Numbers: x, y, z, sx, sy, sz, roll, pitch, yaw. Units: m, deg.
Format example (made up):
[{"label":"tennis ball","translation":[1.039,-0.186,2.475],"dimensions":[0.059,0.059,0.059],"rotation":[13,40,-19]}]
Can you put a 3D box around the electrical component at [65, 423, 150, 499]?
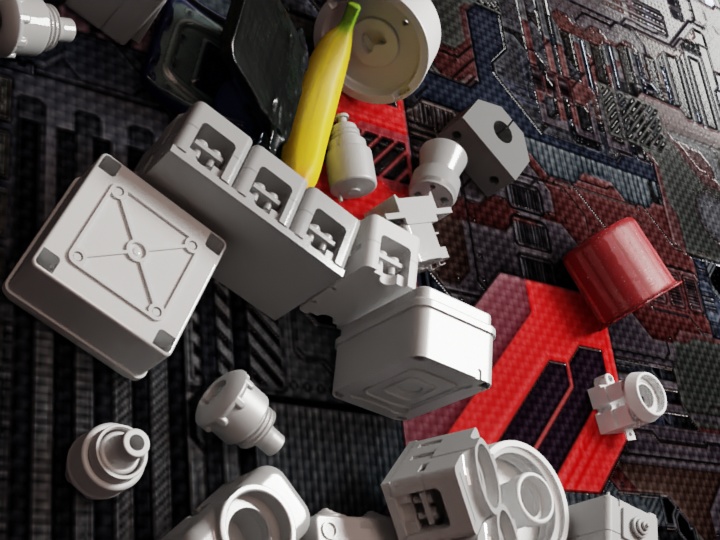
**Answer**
[{"label":"electrical component","translation":[-0.151,0.114,0.658],"dimensions":[0.043,0.062,0.043],"rotation":[20,55,-32]}]

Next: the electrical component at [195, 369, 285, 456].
[{"label":"electrical component","translation":[-0.079,0.103,0.740],"dimensions":[0.062,0.048,0.048],"rotation":[45,45,-22]}]

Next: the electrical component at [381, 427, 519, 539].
[{"label":"electrical component","translation":[0.076,0.198,0.759],"dimensions":[0.089,0.062,0.150],"rotation":[-34,107,-71]}]

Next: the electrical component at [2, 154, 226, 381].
[{"label":"electrical component","translation":[-0.161,-0.002,0.717],"dimensions":[0.109,0.056,0.108],"rotation":[38,48,-19]}]

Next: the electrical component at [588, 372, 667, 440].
[{"label":"electrical component","translation":[0.250,0.123,1.001],"dimensions":[0.048,0.055,0.066],"rotation":[4,65,-39]}]

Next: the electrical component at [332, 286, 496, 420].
[{"label":"electrical component","translation":[0.039,0.065,0.812],"dimensions":[0.078,0.113,0.057],"rotation":[24,56,-29]}]

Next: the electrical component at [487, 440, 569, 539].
[{"label":"electrical component","translation":[0.118,0.187,0.849],"dimensions":[0.108,0.060,0.108],"rotation":[20,55,-32]}]

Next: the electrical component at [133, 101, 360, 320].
[{"label":"electrical component","translation":[-0.086,-0.042,0.780],"dimensions":[0.150,0.089,0.061],"rotation":[37,48,-20]}]

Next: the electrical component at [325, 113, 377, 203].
[{"label":"electrical component","translation":[-0.010,-0.097,0.910],"dimensions":[0.040,0.040,0.078],"rotation":[9,61,-37]}]

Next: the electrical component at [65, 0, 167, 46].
[{"label":"electrical component","translation":[-0.165,-0.223,0.807],"dimensions":[0.061,0.096,0.061],"rotation":[35,49,-23]}]

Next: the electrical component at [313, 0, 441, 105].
[{"label":"electrical component","translation":[0.020,-0.209,0.954],"dimensions":[0.108,0.108,0.060],"rotation":[47,39,-10]}]

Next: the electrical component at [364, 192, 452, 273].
[{"label":"electrical component","translation":[0.042,-0.029,0.917],"dimensions":[0.081,0.042,0.063],"rotation":[-9,76,-42]}]

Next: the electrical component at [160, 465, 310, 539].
[{"label":"electrical component","translation":[-0.080,0.172,0.688],"dimensions":[0.053,0.059,0.095],"rotation":[55,44,-3]}]

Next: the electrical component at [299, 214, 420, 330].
[{"label":"electrical component","translation":[0.000,0.000,0.830],"dimensions":[0.050,0.089,0.055],"rotation":[27,52,-27]}]

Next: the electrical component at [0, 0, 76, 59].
[{"label":"electrical component","translation":[-0.232,-0.172,0.761],"dimensions":[0.062,0.048,0.048],"rotation":[-6,71,-49]}]

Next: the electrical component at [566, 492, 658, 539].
[{"label":"electrical component","translation":[0.196,0.225,0.869],"dimensions":[0.062,0.096,0.061],"rotation":[29,52,-27]}]

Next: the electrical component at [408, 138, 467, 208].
[{"label":"electrical component","translation":[0.070,-0.085,0.969],"dimensions":[0.045,0.045,0.055],"rotation":[36,49,-21]}]

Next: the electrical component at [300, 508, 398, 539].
[{"label":"electrical component","translation":[-0.006,0.215,0.736],"dimensions":[0.100,0.048,0.099],"rotation":[12,59,-36]}]
